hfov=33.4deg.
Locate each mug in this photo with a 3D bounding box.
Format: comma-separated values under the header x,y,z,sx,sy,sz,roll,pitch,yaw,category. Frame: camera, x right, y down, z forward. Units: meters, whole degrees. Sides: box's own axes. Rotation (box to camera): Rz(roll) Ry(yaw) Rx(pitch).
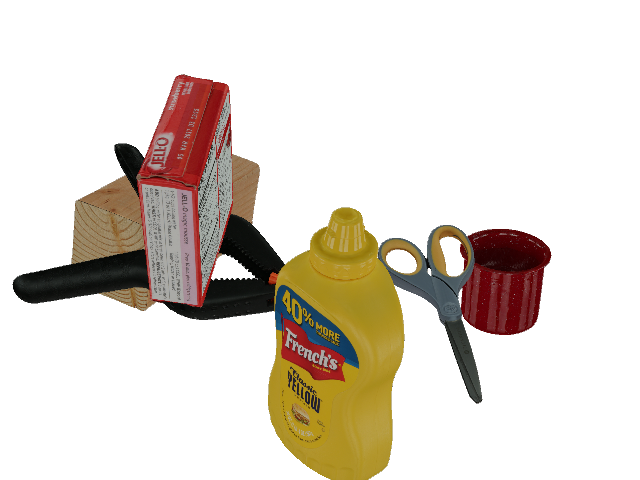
x,y,z,sx,sy,sz,roll,pitch,yaw,category
0.188,0.039,1.125,0.093,0.081,0.117,-5,30,-8,mug

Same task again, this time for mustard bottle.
x,y,z,sx,sy,sz,roll,pitch,yaw,category
0.010,0.062,0.678,0.058,0.192,0.096,-23,45,-33,mustard bottle

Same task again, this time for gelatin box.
x,y,z,sx,sy,sz,roll,pitch,yaw,category
-0.065,-0.023,0.520,0.030,0.073,0.089,8,-42,4,gelatin box

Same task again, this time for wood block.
x,y,z,sx,sy,sz,roll,pitch,yaw,category
-0.152,-0.021,1.083,0.090,0.091,0.205,20,28,18,wood block

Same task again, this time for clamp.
x,y,z,sx,sy,sz,roll,pitch,yaw,category
-0.114,0.000,0.836,0.210,0.164,0.036,12,-35,13,clamp

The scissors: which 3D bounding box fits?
x,y,z,sx,sy,sz,roll,pitch,yaw,category
0.092,0.057,0.919,0.096,0.016,0.201,4,43,7,scissors
